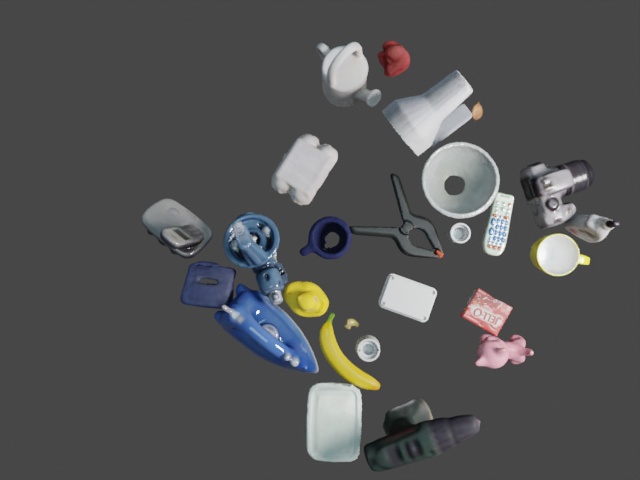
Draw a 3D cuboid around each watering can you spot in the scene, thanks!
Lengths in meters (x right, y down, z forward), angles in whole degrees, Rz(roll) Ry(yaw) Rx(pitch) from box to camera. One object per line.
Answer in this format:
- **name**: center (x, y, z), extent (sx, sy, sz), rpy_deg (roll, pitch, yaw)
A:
- **watering can**: center (0.059, -0.356, 1.217), extent (0.173, 0.194, 0.101), rpy_deg (24, 88, 3)

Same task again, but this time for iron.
- **iron**: center (-0.106, 0.208, 1.217), extent (0.258, 0.141, 0.119), rpy_deg (38, 88, 3)

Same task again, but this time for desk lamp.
- **desk lamp**: center (0.230, -0.266, 1.199), extent (0.203, 0.213, 0.118), rpy_deg (-38, 86, -1)

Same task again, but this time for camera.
- **camera**: center (0.524, -0.111, 1.240), extent (0.137, 0.101, 0.143), rpy_deg (-19, 86, 0)

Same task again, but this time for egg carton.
- **egg carton**: center (-0.036, -0.158, 1.271), extent (0.107, 0.069, 0.150), rpy_deg (31, 88, 3)

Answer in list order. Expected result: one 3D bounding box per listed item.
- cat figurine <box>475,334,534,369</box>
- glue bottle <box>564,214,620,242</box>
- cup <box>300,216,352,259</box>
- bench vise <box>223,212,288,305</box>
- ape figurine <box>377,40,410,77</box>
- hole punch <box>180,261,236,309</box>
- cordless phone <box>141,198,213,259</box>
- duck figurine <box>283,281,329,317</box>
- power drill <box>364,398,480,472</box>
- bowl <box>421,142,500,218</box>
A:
- **cat figurine**: center (0.386, 0.238, 1.215), extent (0.127, 0.118, 0.067), rpy_deg (0, 87, 2)
- **glue bottle**: center (0.578, -0.029, 1.198), extent (0.078, 0.173, 0.037), rpy_deg (27, 88, 3)
- **cup**: center (0.011, 0.004, 1.248), extent (0.118, 0.095, 0.092), rpy_deg (-29, 86, 0)
- **bench vise**: center (-0.121, 0.028, 1.188), extent (0.121, 0.220, 0.207), rpy_deg (-41, 86, -1)
- **ape figurine**: center (0.164, -0.406, 1.269), extent (0.076, 0.092, 0.078), rpy_deg (15, 87, 2)
- **hole punch**: center (-0.244, 0.099, 1.251), extent (0.108, 0.091, 0.101), rpy_deg (7, 87, 2)
- **cordless phone**: center (-0.316, -0.027, 1.213), extent (0.147, 0.185, 0.094), rpy_deg (35, 88, 3)
- **duck figurine**: center (-0.032, 0.130, 1.247), extent (0.104, 0.086, 0.077), rpy_deg (26, 88, 3)
- **power drill**: center (0.198, 0.390, 1.166), extent (0.229, 0.208, 0.075), rpy_deg (-24, 86, 0)
- **bowl**: center (0.301, -0.127, 1.259), extent (0.167, 0.075, 0.167), rpy_deg (0, 87, 1)
